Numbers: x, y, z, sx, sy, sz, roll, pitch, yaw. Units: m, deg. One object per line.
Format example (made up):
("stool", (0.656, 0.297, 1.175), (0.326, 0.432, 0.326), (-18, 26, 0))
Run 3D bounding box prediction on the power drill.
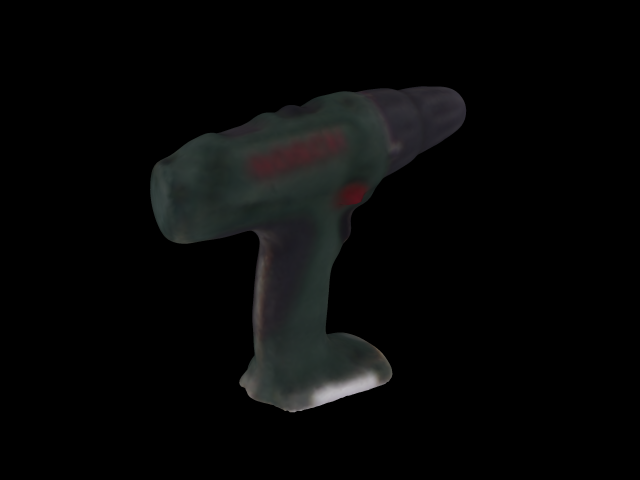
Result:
("power drill", (0.004, 0.001, 0.400), (0.230, 0.208, 0.075), (-9, 19, -29))
